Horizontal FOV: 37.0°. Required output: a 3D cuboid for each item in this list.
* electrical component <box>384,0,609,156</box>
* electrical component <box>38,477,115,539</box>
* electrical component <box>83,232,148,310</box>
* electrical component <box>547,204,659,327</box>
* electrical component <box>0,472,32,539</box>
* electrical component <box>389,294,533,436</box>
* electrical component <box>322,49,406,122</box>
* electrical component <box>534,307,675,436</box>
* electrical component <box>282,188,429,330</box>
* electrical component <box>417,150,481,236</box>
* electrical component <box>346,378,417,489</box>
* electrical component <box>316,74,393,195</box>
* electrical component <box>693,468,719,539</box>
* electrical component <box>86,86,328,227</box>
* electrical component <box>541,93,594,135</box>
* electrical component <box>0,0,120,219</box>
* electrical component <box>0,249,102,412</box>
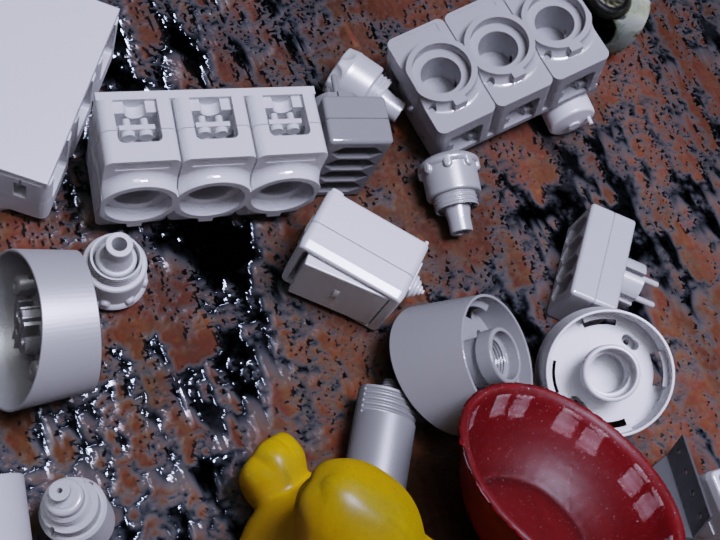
[{"bbox_3d":[0.106,-0.162,0.844,0.150,0.061,0.089,-26,73,-9],"label":"electrical component"},{"bbox_3d":[-0.170,0.142,0.637,0.040,0.078,0.040,1,62,-2],"label":"electrical component"},{"bbox_3d":[-0.162,-0.004,0.710,0.048,0.062,0.048,7,65,-15],"label":"electrical component"},{"bbox_3d":[0.196,0.006,0.833,0.076,0.047,0.083,23,62,-6],"label":"electrical component"},{"bbox_3d":[-0.233,0.157,0.592,0.108,0.108,0.060,-13,77,-23],"label":"electrical component"},{"bbox_3d":[0.075,0.065,0.751,0.099,0.064,0.099,27,54,-45],"label":"electrical component"},{"bbox_3d":[0.006,-0.139,0.837,0.062,0.043,0.043,34,61,-3],"label":"electrical component"},{"bbox_3d":[0.177,0.075,0.775,0.099,0.064,0.099,0,85,2],"label":"electrical component"},{"bbox_3d":[0.000,0.000,0.762,0.096,0.061,0.061,30,61,-4],"label":"electrical component"},{"bbox_3d":[0.072,-0.058,0.823,0.048,0.048,0.062,-5,75,-20],"label":"electrical component"},{"bbox_3d":[0.015,0.112,0.727,0.043,0.043,0.081,16,62,-11],"label":"electrical component"},{"bbox_3d":[-0.016,-0.107,0.792,0.047,0.083,0.075,-3,68,-20],"label":"electrical component"},{"bbox_3d":[0.291,0.169,0.783,0.096,0.061,0.061,-11,71,-22],"label":"electrical component"},{"bbox_3d":[-0.107,-0.075,0.744,0.150,0.089,0.061,-5,68,-20],"label":"electrical component"},{"bbox_3d":[0.164,-0.149,0.896,0.040,0.040,0.078,-14,71,-23],"label":"electrical component"},{"bbox_3d":[-0.233,-0.120,0.739,0.089,0.061,0.150,19,62,-10],"label":"electrical component"},{"bbox_3d":[-0.197,0.035,0.664,0.064,0.099,0.099,-6,69,-28],"label":"electrical component"}]
